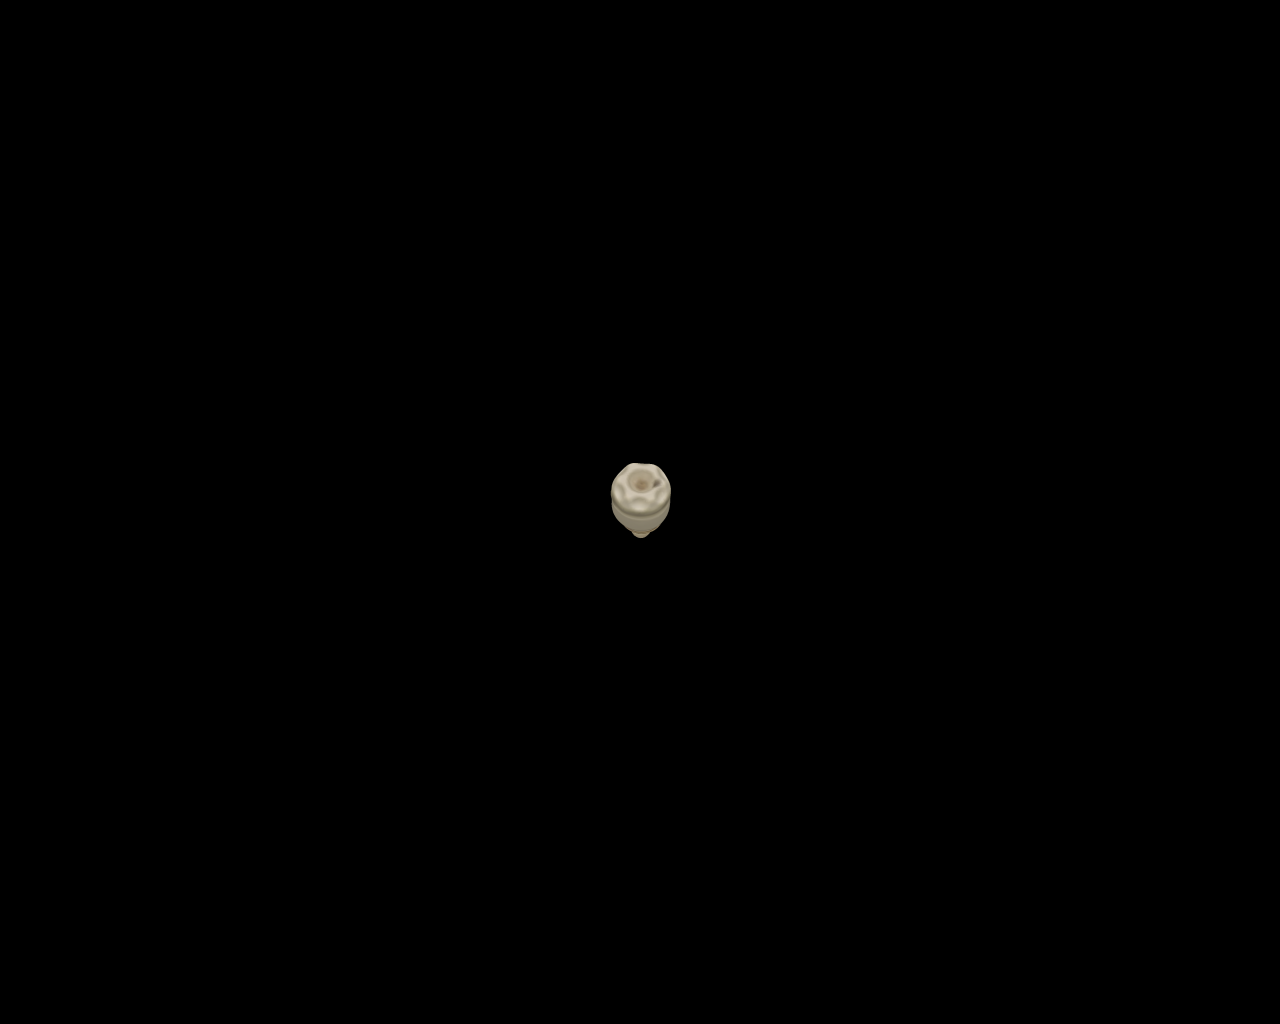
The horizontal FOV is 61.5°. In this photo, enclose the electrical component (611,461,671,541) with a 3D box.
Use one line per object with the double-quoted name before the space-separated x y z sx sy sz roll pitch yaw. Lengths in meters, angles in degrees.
"electrical component" 0.001 -0.003 0.650 0.035 0.035 0.061 0 -32 0
